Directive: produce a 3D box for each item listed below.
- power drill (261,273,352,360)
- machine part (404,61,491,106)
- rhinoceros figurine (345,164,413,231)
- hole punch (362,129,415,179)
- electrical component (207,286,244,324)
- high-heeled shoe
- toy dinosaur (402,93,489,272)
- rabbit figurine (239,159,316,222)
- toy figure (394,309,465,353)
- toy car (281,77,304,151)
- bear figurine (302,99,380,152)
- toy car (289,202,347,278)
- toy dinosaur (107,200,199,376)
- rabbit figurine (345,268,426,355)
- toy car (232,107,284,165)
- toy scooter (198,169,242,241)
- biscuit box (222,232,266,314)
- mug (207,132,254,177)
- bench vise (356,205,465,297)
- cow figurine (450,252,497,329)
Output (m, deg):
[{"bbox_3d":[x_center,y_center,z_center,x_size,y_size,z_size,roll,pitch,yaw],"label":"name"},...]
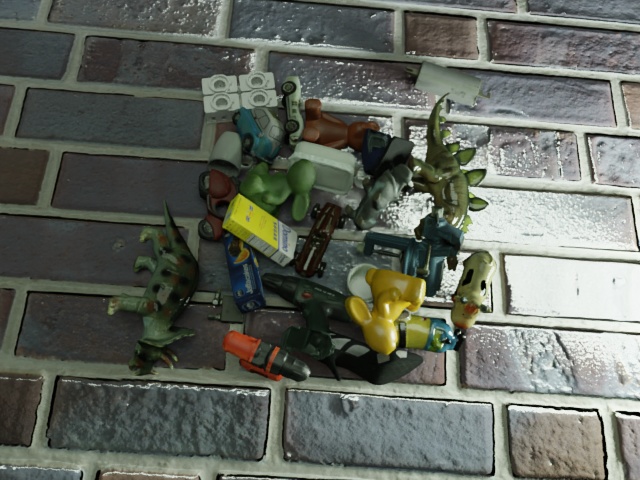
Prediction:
[{"bbox_3d":[-0.036,0.162,1.185,0.232,0.207,0.086,16,114,-4],"label":"power drill"},{"bbox_3d":[0.345,-0.423,1.453,0.243,0.079,0.079,20,71,3],"label":"machine part"},{"bbox_3d":[0.147,-0.100,1.290,0.190,0.112,0.073,-52,48,15],"label":"rhinoceros figurine"},{"bbox_3d":[0.156,-0.211,1.332,0.092,0.142,0.115,34,109,30],"label":"hole punch"},{"bbox_3d":[-0.203,0.151,1.235,0.102,0.045,0.078,10,69,0],"label":"electrical component"},{"bbox_3d":[0.101,0.250,1.223,0.249,0.086,0.145,-3,39,-22],"label":"high-heeled shoe"},{"bbox_3d":[0.309,-0.154,1.348,0.199,0.105,0.471,-6,79,-12],"label":"toy dinosaur"},{"bbox_3d":[-0.082,-0.119,1.276,0.170,0.121,0.159,-23,106,19],"label":"rabbit figurine"},{"bbox_3d":[0.232,0.214,1.222,0.180,0.082,0.089,17,69,0],"label":"toy figure"},{"bbox_3d":[-0.070,-0.328,1.395,0.056,0.073,0.201,-4,71,-5],"label":"toy car"},{"bbox_3d":[0.057,-0.274,1.359,0.196,0.132,0.120,6,75,5],"label":"bear figurine"},{"bbox_3d":[-0.003,-0.004,1.300,0.089,0.053,0.202,23,72,8],"label":"toy car"},{"bbox_3d":[-0.344,0.100,1.213,0.192,0.131,0.405,21,66,-9],"label":"toy dinosaur"},{"bbox_3d":[0.135,0.152,1.141,0.162,0.122,0.173,16,81,-3],"label":"rabbit figurine"},{"bbox_3d":[-0.143,-0.274,1.344,0.103,0.109,0.162,-33,66,18],"label":"toy car"},{"bbox_3d":[-0.226,-0.086,1.302,0.135,0.075,0.184,-2,74,-5],"label":"toy scooter"},{"bbox_3d":[-0.172,0.067,1.221,0.063,0.059,0.203,-19,52,0],"label":"biscuit box"},{"bbox_3d":[-0.219,-0.217,1.346,0.110,0.080,0.107,6,61,3],"label":"mug"},{"bbox_3d":[0.202,0.018,1.243,0.241,0.223,0.129,11,33,18],"label":"bench vise"},{"bbox_3d":[0.355,0.116,1.239,0.086,0.127,0.195,23,69,7],"label":"cow figurine"}]
